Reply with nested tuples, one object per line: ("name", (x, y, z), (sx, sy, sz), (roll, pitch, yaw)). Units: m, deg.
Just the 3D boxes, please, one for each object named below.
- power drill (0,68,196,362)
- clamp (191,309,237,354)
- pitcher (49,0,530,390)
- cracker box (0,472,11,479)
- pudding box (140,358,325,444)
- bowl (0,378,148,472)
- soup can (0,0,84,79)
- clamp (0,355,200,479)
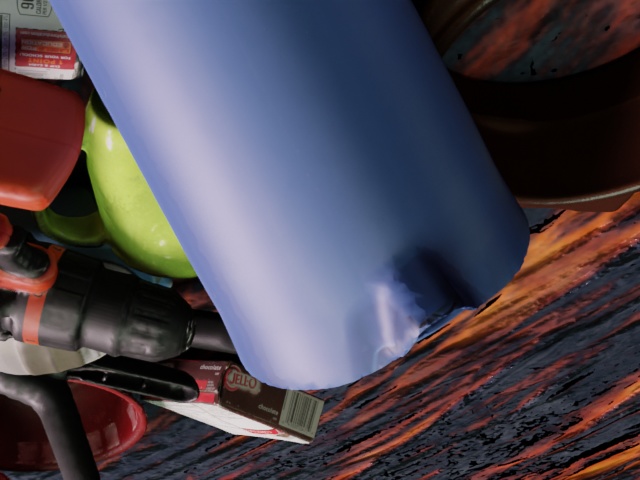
("power drill", (-0.143, -0.004, 0.486), (0.184, 0.057, 0.188), (13, 151, -3))
("clamp", (-0.037, 0.064, 0.696), (0.164, 0.036, 0.210), (13, 170, -24))
("pitcher", (-0.029, -0.076, 0.413), (0.149, 0.144, 0.242), (-11, 119, 36))
("cracker box", (-0.312, 0.202, 0.812), (0.214, 0.072, 0.164), (13, 152, 18))
("pudding box", (-0.067, 0.122, 0.817), (0.090, 0.039, 0.113), (-2, 155, 41))
("bowl", (-0.208, 0.115, 0.785), (0.162, 0.055, 0.162), (-5, 147, -4))
("soup can", (-0.151, -0.105, 0.454), (0.102, 0.068, 0.069), (2, 145, -16))
("clamp", (-0.171, 0.091, 0.686), (0.171, 0.120, 0.039), (33, 129, -3))
